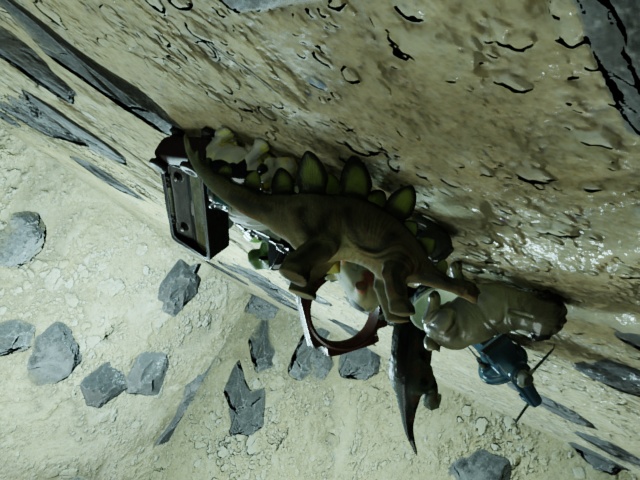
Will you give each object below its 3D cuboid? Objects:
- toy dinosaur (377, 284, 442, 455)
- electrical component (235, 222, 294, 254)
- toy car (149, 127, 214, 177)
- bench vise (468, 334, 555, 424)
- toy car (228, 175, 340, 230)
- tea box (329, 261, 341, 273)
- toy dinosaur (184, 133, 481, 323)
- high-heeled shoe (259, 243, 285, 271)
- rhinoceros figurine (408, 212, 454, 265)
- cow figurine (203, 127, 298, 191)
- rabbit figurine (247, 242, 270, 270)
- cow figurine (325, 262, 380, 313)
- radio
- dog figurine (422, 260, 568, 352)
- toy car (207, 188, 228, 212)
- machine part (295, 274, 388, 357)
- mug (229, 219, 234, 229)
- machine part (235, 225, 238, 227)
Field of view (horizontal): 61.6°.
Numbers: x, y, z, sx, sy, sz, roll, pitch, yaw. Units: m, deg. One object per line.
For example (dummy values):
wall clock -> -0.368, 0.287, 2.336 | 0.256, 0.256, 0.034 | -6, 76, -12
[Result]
toy dinosaur -> 0.193, 0.248, 1.156 | 0.131, 0.405, 0.192 | -12, 156, 30
electrical component -> -0.062, -0.052, 0.930 | 0.115, 0.134, 0.058 | 27, 167, 19
toy car -> -0.252, -0.164, 1.009 | 0.202, 0.089, 0.053 | 13, 157, 48
bench vise -> 0.433, 0.295, 1.199 | 0.240, 0.129, 0.224 | 52, 168, -18
toy car -> -0.048, -0.059, 0.856 | 0.202, 0.056, 0.073 | -15, 157, 9
tea box -> -0.002, -0.003, 1.040 | 0.068, 0.098, 0.169 | -1, 161, 12
toy dinosaur -> 0.012, -0.016, 0.748 | 0.471, 0.198, 0.105 | 20, 158, -5
high-heeled shoe -> -0.040, 0.022, 1.112 | 0.145, 0.086, 0.249 | 0, 170, -18
rhinoceros figurine -> 0.162, 0.017, 0.883 | 0.112, 0.073, 0.190 | 18, 165, -1
cow figurine -> -0.119, -0.117, 0.889 | 0.168, 0.098, 0.068 | 22, 160, 24
rabbit figurine -> -0.110, -0.001, 1.289 | 0.159, 0.121, 0.170 | 18, 149, 27
cow figurine -> 0.072, 0.077, 1.157 | 0.195, 0.085, 0.127 | -122, 25, -44
radio -> -0.269, -0.080, 1.161 | 0.131, 0.073, 0.229 | 25, 131, 25
dog figurine -> 0.279, 0.138, 0.874 | 0.121, 0.172, 0.191 | 27, 179, -43
toy car -> -0.143, -0.098, 1.011 | 0.103, 0.109, 0.161 | 7, 170, 15
machine part -> 0.052, 0.169, 1.308 | 0.201, 0.201, 0.087 | -14, -178, -10
mug -> -0.237, -0.091, 1.262 | 0.081, 0.110, 0.107 | 11, 129, -1
machine part -> -0.188, -0.066, 1.303 | 0.039, 0.084, 0.139 | -5, -177, -8
